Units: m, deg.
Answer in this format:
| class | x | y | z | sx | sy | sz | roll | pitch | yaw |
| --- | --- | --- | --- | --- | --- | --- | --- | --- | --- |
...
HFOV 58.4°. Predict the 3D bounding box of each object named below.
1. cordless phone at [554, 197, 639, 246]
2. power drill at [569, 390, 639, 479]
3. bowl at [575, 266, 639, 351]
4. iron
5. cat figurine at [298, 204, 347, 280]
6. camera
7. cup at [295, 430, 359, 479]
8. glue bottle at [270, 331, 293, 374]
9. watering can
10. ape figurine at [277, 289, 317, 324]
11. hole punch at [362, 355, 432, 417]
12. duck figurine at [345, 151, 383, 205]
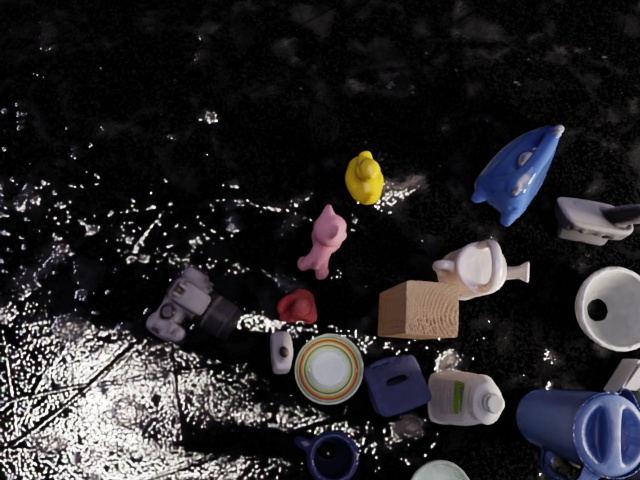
| class | x | y | z | sx | sy | sz | roll | pitch | yaw |
| --- | --- | --- | --- | --- | --- | --- | --- | --- | --- |
| cordless phone | 0.564 | -0.054 | 1.128 | 0.147 | 0.185 | 0.094 | 6 | 79 | -6 |
| power drill | 0.535 | 0.386 | 1.032 | 0.075 | 0.208 | 0.230 | 8 | 79 | -5 |
| bowl | 0.580 | 0.140 | 1.151 | 0.167 | 0.074 | 0.167 | 1 | 79 | -7 |
| iron | 0.424 | -0.159 | 1.152 | 0.118 | 0.141 | 0.258 | 38 | 78 | 1 |
| cat figurine | 0.010 | 0.004 | 1.083 | 0.067 | 0.117 | 0.128 | 22 | 78 | -2 |
| camera | -0.221 | 0.135 | 1.039 | 0.137 | 0.100 | 0.143 | 33 | 77 | 0 |
| cup | 0.005 | 0.378 | 1.025 | 0.118 | 0.095 | 0.092 | 25 | 78 | -2 |
| glue bottle | -0.066 | 0.199 | 1.009 | 0.037 | 0.173 | 0.078 | -2 | 80 | -7 |
| watering can | 0.304 | 0.052 | 1.071 | 0.173 | 0.194 | 0.101 | -16 | 82 | -9 |
| ape figurine | -0.037 | 0.126 | 1.067 | 0.078 | 0.092 | 0.076 | 38 | 78 | 1 |
| hole punch | 0.138 | 0.268 | 1.064 | 0.109 | 0.091 | 0.101 | -17 | 82 | -10 |
| duck figurine | 0.093 | -0.126 | 1.133 | 0.077 | 0.086 | 0.104 | -8 | 81 | -8 |
